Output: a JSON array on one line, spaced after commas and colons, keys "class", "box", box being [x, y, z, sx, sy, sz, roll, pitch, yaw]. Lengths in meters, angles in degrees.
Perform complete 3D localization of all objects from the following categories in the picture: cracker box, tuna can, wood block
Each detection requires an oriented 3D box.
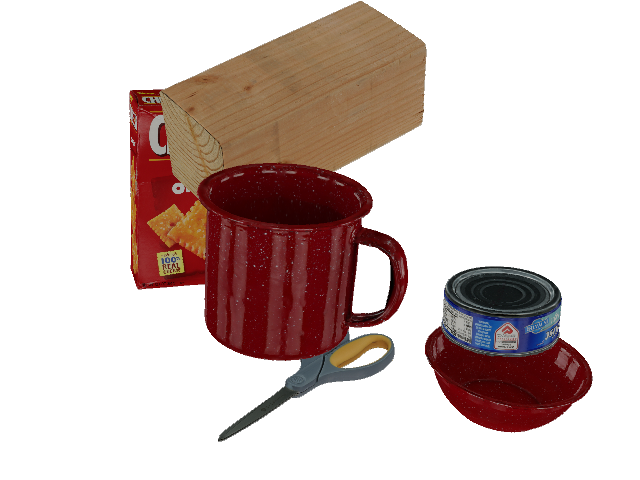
[{"class": "cracker box", "box": [-0.128, -0.057, 1.191, 0.164, 0.214, 0.072, -3, 24, -17]}, {"class": "tuna can", "box": [0.132, 0.050, 0.777, 0.086, 0.034, 0.086, 0, 23, 0]}, {"class": "wood block", "box": [-0.018, -0.110, 0.891, 0.205, 0.091, 0.090, -29, 51, -25]}]

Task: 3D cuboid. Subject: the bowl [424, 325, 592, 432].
[{"class": "bowl", "box": [0.178, 0.138, 1.039, 0.162, 0.055, 0.162, 5, 26, -3]}]

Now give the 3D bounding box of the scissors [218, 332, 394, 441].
[{"class": "scissors", "box": [-0.026, 0.116, 0.941, 0.201, 0.016, 0.096, -18, 33, -31]}]

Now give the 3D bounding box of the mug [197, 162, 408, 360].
[{"class": "mug", "box": [-0.010, 0.014, 0.575, 0.117, 0.081, 0.093, 11, 24, 14]}]
